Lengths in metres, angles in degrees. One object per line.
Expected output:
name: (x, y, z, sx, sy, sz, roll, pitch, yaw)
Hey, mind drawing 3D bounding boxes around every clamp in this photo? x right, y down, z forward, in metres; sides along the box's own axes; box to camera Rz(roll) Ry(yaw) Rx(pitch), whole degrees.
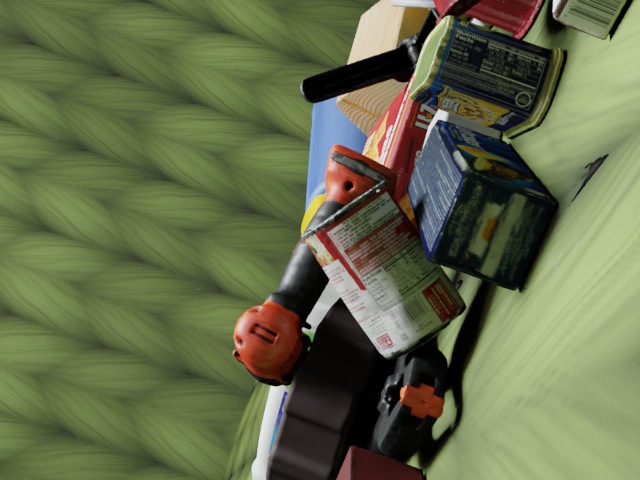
clamp: (0.085, -0.174, 1.027, 0.165, 0.036, 0.209, -22, -3, 27)
clamp: (0.063, 0.104, 0.745, 0.171, 0.039, 0.120, 118, 167, -72)

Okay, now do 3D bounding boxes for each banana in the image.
banana: (0.001, -0.015, 1.081, 0.198, 0.037, 0.069, -110, 45, -83)

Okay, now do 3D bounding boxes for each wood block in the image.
wood block: (0.093, -0.205, 1.233, 0.090, 0.090, 0.206, -34, 25, 33)

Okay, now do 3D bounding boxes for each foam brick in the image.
foam brick: (0.030, 0.182, 0.685, 0.051, 0.053, 0.078, -81, 12, -70)

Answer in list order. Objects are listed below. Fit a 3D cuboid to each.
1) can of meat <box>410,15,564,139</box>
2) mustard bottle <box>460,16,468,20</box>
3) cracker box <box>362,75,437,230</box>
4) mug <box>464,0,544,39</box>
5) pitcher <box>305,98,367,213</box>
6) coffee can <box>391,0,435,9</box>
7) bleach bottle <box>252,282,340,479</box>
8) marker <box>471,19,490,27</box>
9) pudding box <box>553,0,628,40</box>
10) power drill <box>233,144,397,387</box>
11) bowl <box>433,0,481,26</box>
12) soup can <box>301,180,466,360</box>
can of meat: (0.114, -0.116, 0.759, 0.102, 0.084, 0.057, 159, 129, -85)
mustard bottle: (0.147, -0.308, 1.183, 0.096, 0.058, 0.191, -43, -31, -23)
cracker box: (0.080, -0.062, 1.048, 0.214, 0.072, 0.164, 129, 160, -76)
mug: (0.147, -0.232, 0.897, 0.093, 0.081, 0.117, 114, 174, -46)
pitcher: (0.054, -0.099, 1.298, 0.242, 0.145, 0.149, -82, 0, -54)
coffee can: (0.122, -0.284, 0.985, 0.103, 0.103, 0.140, -89, 2, -78)
bleach bottle: (-0.001, 0.167, 0.988, 0.068, 0.102, 0.251, -60, -15, -69)
marker: (0.157, -0.212, 1.111, 0.121, 0.020, 0.020, 130, 160, -78)
pudding box: (0.176, -0.189, 0.627, 0.090, 0.039, 0.114, -74, 7, -52)
power drill: (-0.004, 0.029, 0.849, 0.187, 0.057, 0.184, -63, -6, -11)
bowl: (0.130, -0.225, 0.764, 0.162, 0.055, 0.162, -40, 0, 0)
soup can: (0.043, 0.021, 0.715, 0.068, 0.102, 0.068, -34, 1, 0)
